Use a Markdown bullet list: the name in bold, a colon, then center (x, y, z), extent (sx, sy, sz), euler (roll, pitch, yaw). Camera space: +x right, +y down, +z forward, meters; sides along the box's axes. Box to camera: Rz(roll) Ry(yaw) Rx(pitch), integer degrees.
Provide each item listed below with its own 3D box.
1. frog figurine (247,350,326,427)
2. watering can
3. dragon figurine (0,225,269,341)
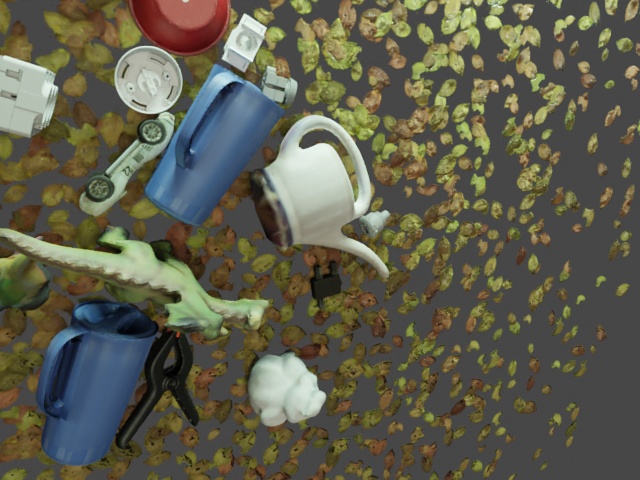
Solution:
- **frog figurine**: center (-0.066, 0.289, 0.965), extent (0.121, 0.161, 0.137), euler (32, 89, -27)
- **watering can**: center (0.003, -0.047, 0.943), extent (0.226, 0.104, 0.344), euler (-24, 105, -17)
- **dragon figurine**: center (-0.238, 0.075, 0.765), extent (0.407, 0.244, 0.122), euler (19, 92, -50)
